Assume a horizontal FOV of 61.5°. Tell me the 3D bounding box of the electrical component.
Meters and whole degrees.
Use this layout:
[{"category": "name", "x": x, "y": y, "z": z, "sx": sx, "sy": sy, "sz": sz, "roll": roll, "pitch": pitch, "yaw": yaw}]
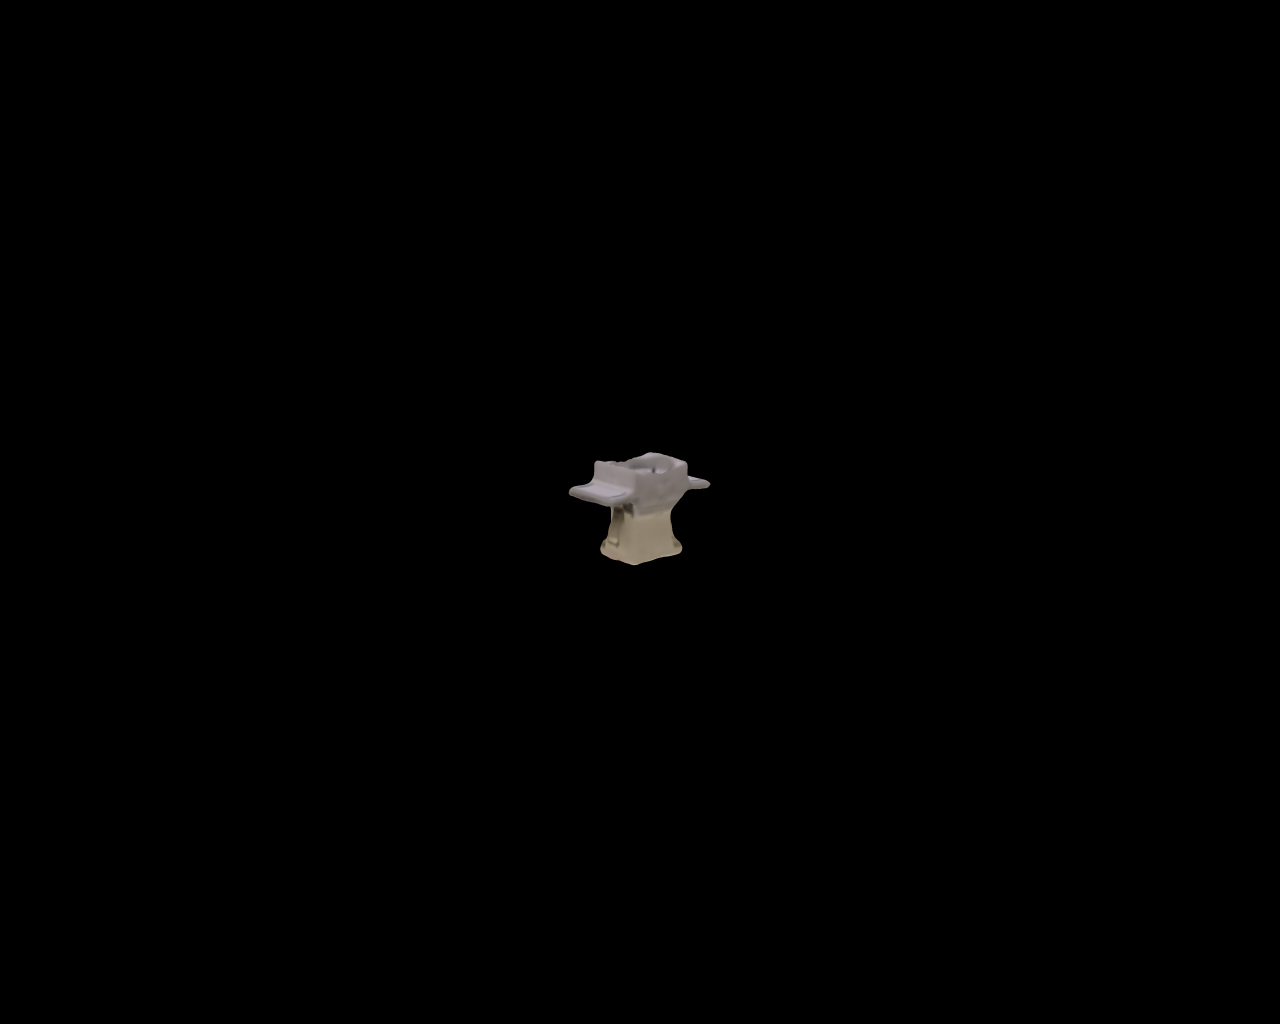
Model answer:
[{"category": "electrical component", "x": 0.001, "y": -0.003, "z": 0.650, "sx": 0.081, "sy": 0.063, "sz": 0.042, "roll": -11, "pitch": 18, "yaw": -37}]
